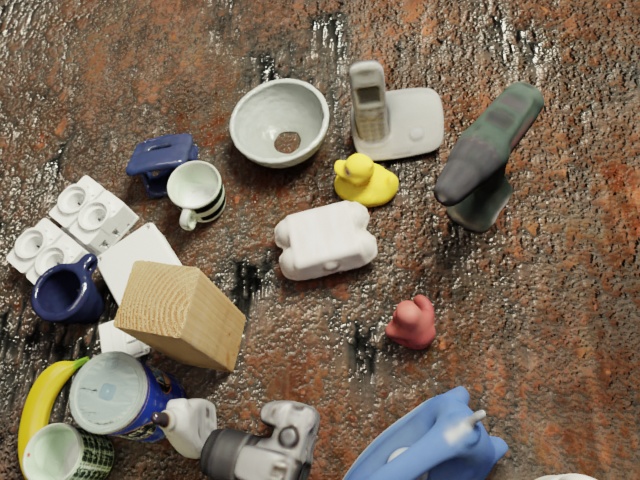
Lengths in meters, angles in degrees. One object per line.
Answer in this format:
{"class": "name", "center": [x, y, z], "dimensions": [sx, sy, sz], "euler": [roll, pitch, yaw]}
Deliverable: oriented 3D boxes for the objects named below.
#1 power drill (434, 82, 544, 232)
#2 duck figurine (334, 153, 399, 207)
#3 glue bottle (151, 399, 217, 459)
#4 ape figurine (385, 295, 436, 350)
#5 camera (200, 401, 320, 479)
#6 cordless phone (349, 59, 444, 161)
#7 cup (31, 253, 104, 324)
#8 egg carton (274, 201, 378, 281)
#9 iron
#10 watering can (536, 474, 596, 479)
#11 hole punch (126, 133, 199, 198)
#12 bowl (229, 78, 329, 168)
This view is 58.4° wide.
{"class": "power drill", "center": [0.228, -0.098, 0.797], "dimensions": [0.075, 0.209, 0.230], "euler": [30, 75, 21]}
{"class": "duck figurine", "center": [0.069, -0.100, 0.894], "dimensions": [0.104, 0.086, 0.077], "euler": [10, 69, 14]}
{"class": "glue bottle", "center": [-0.177, 0.238, 0.739], "dimensions": [0.037, 0.173, 0.078], "euler": [-9, 65, 7]}
{"class": "ape figurine", "center": [0.125, 0.110, 0.788], "dimensions": [0.078, 0.092, 0.076], "euler": [-24, 64, -1]}
{"class": "camera", "center": [-0.081, 0.274, 0.746], "dimensions": [0.136, 0.101, 0.143], "euler": [10, 68, 14]}
{"class": "cordless phone", "center": [0.115, -0.207, 0.878], "dimensions": [0.147, 0.185, 0.094], "euler": [-10, 65, 6]}
{"class": "cup", "center": [-0.370, 0.082, 0.886], "dimensions": [0.091, 0.095, 0.118], "euler": [27, 73, 20]}
{"class": "egg carton", "center": [0.008, 0.003, 0.868], "dimensions": [0.150, 0.069, 0.107], "euler": [-15, 65, 3]}
{"class": "iron", "center": [0.099, 0.281, 0.688], "dimensions": [0.258, 0.142, 0.118], "euler": [-34, 65, -6]}
{"class": "watering can", "center": [0.271, 0.309, 0.616], "dimensions": [0.173, 0.194, 0.100], "euler": [-33, 65, -5]}
{"class": "hole punch", "center": [-0.266, -0.137, 0.967], "dimensions": [0.108, 0.091, 0.101], "euler": [-10, 65, 6]}
{"class": "bowl", "center": [-0.061, -0.183, 0.960], "dimensions": [0.167, 0.075, 0.167], "euler": [-4, 66, 8]}
